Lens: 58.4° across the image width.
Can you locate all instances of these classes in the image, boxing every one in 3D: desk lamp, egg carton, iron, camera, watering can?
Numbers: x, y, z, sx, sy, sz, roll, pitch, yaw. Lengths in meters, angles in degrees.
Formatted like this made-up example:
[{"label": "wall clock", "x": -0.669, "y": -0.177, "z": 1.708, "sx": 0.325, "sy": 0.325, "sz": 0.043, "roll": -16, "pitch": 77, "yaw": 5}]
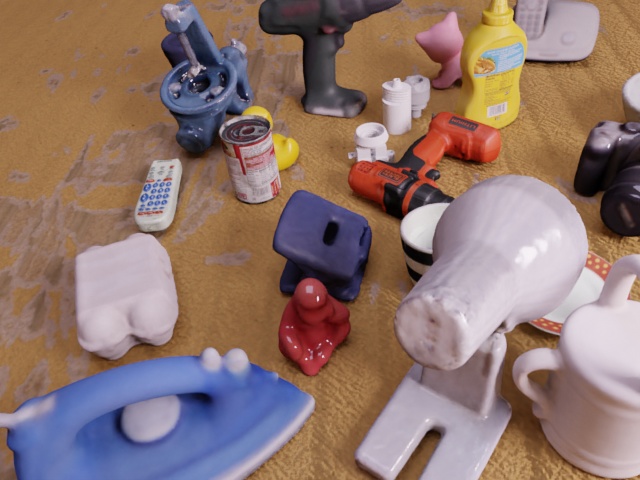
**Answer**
[{"label": "desk lamp", "x": 0.119, "y": 0.078, "z": 0.459, "sx": 0.117, "sy": 0.214, "sz": 0.204, "roll": 22, "pitch": 50, "yaw": 28}, {"label": "egg carton", "x": -0.214, "y": 0.058, "z": 0.634, "sx": 0.107, "sy": 0.069, "sz": 0.150, "roll": -18, "pitch": 43, "yaw": -11}, {"label": "iron", "x": -0.133, "y": 0.144, "z": 0.476, "sx": 0.258, "sy": 0.142, "sz": 0.118, "roll": -18, "pitch": 43, "yaw": -12}, {"label": "camera", "x": 0.372, "y": -0.077, "z": 0.677, "sx": 0.142, "sy": 0.101, "sz": 0.137, "roll": 26, "pitch": 52, "yaw": 31}, {"label": "watering can", "x": 0.243, "y": 0.091, "z": 0.443, "sx": 0.173, "sy": 0.194, "sz": 0.100, "roll": -18, "pitch": 43, "yaw": -12}]

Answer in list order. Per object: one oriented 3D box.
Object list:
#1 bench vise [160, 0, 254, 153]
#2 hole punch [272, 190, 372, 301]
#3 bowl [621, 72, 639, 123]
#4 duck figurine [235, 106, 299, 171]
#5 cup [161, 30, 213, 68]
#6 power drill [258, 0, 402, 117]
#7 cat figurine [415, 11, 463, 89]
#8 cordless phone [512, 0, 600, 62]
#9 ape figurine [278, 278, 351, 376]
[{"label": "bench vise", "x": -0.183, "y": -0.273, "z": 0.877, "sx": 0.121, "sy": 0.220, "sz": 0.207, "roll": -3, "pitch": 43, "yaw": 5}, {"label": "hole punch", "x": 0.006, "y": 0.002, "z": 0.648, "sx": 0.101, "sy": 0.091, "sz": 0.109, "roll": 5, "pitch": 44, "yaw": 13}, {"label": "bowl", "x": 0.493, "y": -0.166, "z": 0.776, "sx": 0.167, "sy": 0.075, "sz": 0.167, "roll": -4, "pitch": 43, "yaw": 4}, {"label": "duck figurine", "x": -0.083, "y": -0.152, "z": 0.832, "sx": 0.104, "sy": 0.086, "sz": 0.077, "roll": 12, "pitch": 46, "yaw": 20}, {"label": "cup", "x": -0.234, "y": -0.327, "z": 1.036, "sx": 0.092, "sy": 0.095, "sz": 0.117, "roll": -21, "pitch": 44, "yaw": -14}, {"label": "power drill", "x": 0.021, "y": -0.301, "z": 0.889, "sx": 0.229, "sy": 0.209, "sz": 0.076, "roll": 11, "pitch": 45, "yaw": 19}, {"label": "cat figurine", "x": 0.223, "y": -0.310, "z": 0.938, "sx": 0.127, "sy": 0.118, "sz": 0.067, "roll": 14, "pitch": 47, "yaw": 22}, {"label": "cordless phone", "x": 0.395, "y": -0.397, "z": 0.959, "sx": 0.147, "sy": 0.185, "sz": 0.094, "roll": 7, "pitch": 44, "yaw": 15}, {"label": "ape figurine", "x": -0.008, "y": 0.076, "z": 0.569, "sx": 0.078, "sy": 0.092, "sz": 0.076, "roll": -13, "pitch": 43, "yaw": -6}]
